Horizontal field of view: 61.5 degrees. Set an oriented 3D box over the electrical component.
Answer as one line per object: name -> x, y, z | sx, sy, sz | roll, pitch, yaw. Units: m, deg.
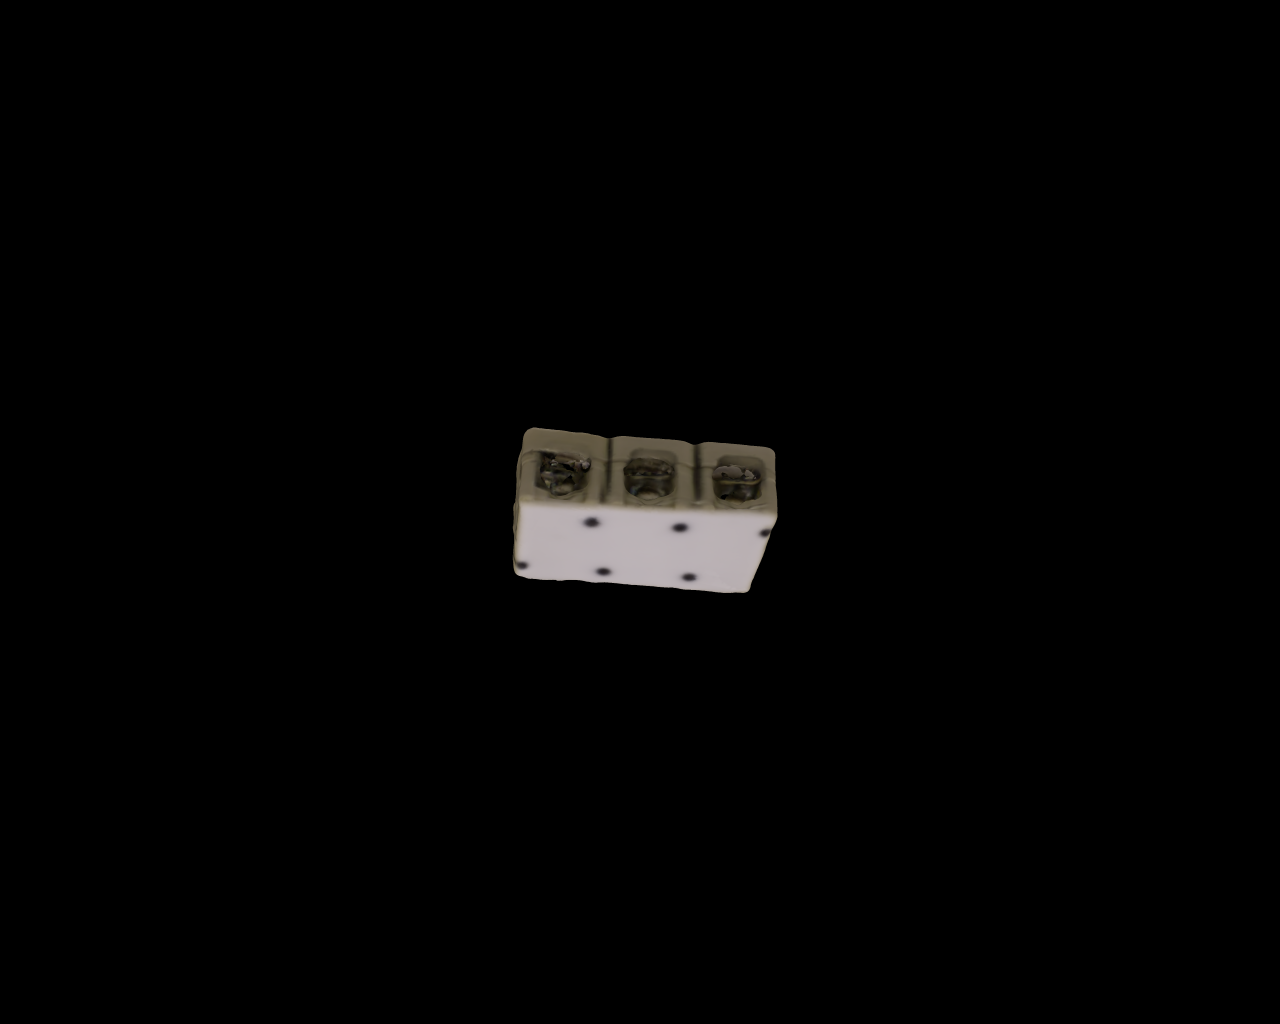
electrical component -> 0.001, -0.003, 0.650 | 0.150, 0.062, 0.089 | 5, -35, -7
